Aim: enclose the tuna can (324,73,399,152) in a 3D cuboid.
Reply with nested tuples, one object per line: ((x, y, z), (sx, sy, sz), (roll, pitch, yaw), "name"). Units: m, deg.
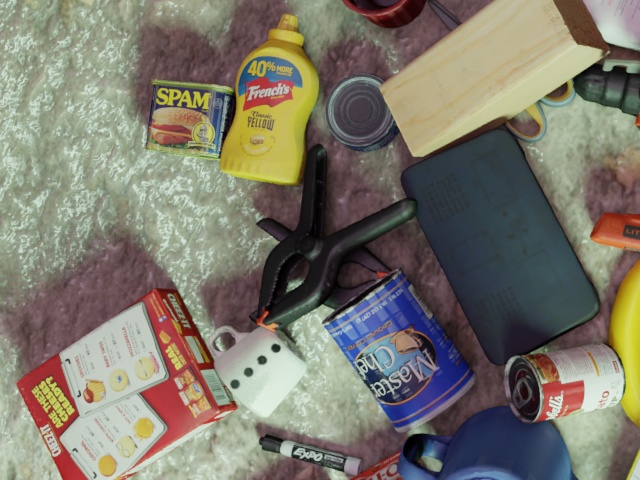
((0.049, -0.143, 1.196), (0.086, 0.033, 0.086), (-1, 86, 18), "tuna can")

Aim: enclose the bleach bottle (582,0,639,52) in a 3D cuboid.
((0.391, -0.215, 1.078), (0.251, 0.068, 0.102), (24, 95, 16), "bleach bottle")

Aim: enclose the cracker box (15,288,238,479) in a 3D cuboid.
((-0.223, 0.180, 1.240), (0.214, 0.072, 0.164), (-34, 76, 14), "cracker box")

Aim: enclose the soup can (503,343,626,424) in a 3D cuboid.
((0.245, 0.142, 1.070), (0.102, 0.069, 0.068), (-7, 82, -21), "soup can")

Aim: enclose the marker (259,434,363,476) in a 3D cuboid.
((-0.012, 0.240, 1.194), (0.121, 0.020, 0.020), (12, 89, 18), "marker")

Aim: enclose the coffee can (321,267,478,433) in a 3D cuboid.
((0.083, 0.115, 1.114), (0.103, 0.102, 0.140), (-35, 90, 12), "coffee can")

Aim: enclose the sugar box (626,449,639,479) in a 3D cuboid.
((0.351, 0.226, 1.026), (0.093, 0.048, 0.176), (37, 114, 44), "sugar box")

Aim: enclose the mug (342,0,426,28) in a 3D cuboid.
((0.072, -0.294, 1.174), (0.093, 0.081, 0.117), (-1, 86, 18), "mug")

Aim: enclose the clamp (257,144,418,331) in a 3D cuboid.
((-0.008, 0.001, 1.158), (0.210, 0.036, 0.165), (-52, 49, 6), "clamp")

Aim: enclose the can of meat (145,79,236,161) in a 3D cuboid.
((-0.151, -0.140, 1.249), (0.102, 0.057, 0.084), (8, 91, 19), "can of meat")

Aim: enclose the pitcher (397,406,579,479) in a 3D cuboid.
((0.160, 0.241, 1.020), (0.149, 0.242, 0.145), (-28, 84, 13), "pitcher")

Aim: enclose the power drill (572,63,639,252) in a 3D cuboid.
((0.334, -0.082, 1.087), (0.185, 0.057, 0.187), (14, 90, 18), "power drill")

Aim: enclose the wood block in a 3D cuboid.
((0.176, -0.176, 1.094), (0.206, 0.090, 0.090), (-34, 75, 34), "wood block")

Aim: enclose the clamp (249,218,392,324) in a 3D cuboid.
((-0.001, 0.028, 1.197), (0.171, 0.039, 0.120), (-6, 88, 11), "clamp")

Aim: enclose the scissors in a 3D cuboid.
((0.203, -0.202, 1.160), (0.096, 0.016, 0.202), (-29, 78, 12), "scissors")

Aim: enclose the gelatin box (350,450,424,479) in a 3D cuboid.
((0.071, 0.269, 1.137), (0.089, 0.073, 0.030), (-32, 116, 13), "gelatin box")

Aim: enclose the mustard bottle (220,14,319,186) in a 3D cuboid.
((-0.051, -0.162, 1.217), (0.096, 0.058, 0.191), (10, 89, 23), "mustard bottle")

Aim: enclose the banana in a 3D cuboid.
((0.328, 0.117, 1.088), (0.069, 0.037, 0.198), (-10, 85, -8), "banana")
